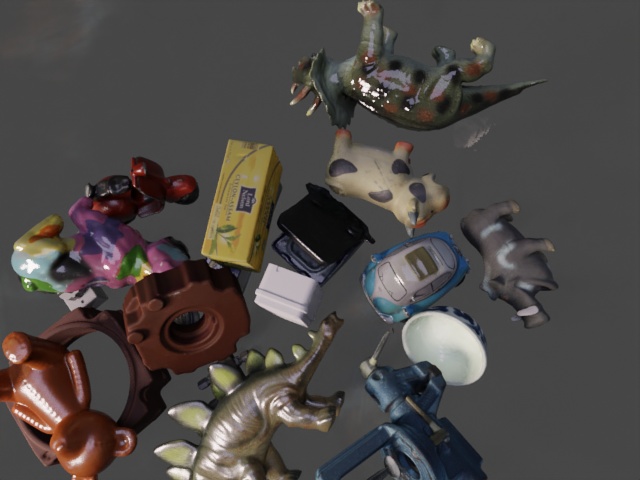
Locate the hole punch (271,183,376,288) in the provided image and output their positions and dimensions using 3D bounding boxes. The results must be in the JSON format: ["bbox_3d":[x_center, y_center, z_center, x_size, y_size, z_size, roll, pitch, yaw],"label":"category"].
[{"bbox_3d":[-0.002,-0.002,0.823,0.142,0.092,0.116,40,55,16],"label":"hole punch"}]

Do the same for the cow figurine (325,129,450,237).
[{"bbox_3d":[0.102,-0.084,0.822,0.195,0.085,0.127,15,73,7],"label":"cow figurine"}]

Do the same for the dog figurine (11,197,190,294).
[{"bbox_3d":[-0.299,0.042,0.783,0.219,0.108,0.191,31,44,10],"label":"dog figurine"}]

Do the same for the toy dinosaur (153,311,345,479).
[{"bbox_3d":[-0.118,0.288,0.747,0.199,0.105,0.471,33,91,14],"label":"toy dinosaur"}]

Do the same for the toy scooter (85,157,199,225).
[{"bbox_3d":[-0.291,-0.079,0.839,0.184,0.135,0.075,-12,75,5],"label":"toy scooter"}]

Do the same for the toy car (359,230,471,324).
[{"bbox_3d":[0.140,0.048,0.777,0.162,0.103,0.109,-29,76,1],"label":"toy car"}]

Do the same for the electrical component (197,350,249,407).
[{"bbox_3d":[-0.136,0.209,0.811,0.094,0.021,0.063,-34,76,-3],"label":"electrical component"}]

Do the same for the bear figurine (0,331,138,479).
[{"bbox_3d":[-0.342,0.226,0.692,0.120,0.132,0.196,-41,70,2],"label":"bear figurine"}]

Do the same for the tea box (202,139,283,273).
[{"bbox_3d":[-0.107,-0.046,0.767,0.068,0.098,0.169,9,80,7],"label":"tea box"}]

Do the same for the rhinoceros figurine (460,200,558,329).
[{"bbox_3d":[0.278,0.034,0.779,0.112,0.073,0.190,-27,75,-2],"label":"rhinoceros figurine"}]

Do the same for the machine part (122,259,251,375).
[{"bbox_3d":[-0.183,0.112,0.754,0.179,0.179,0.056,-33,41,-2],"label":"machine part"}]

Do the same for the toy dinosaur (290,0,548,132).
[{"bbox_3d":[0.139,-0.237,0.843,0.405,0.131,0.192,19,92,6],"label":"toy dinosaur"}]

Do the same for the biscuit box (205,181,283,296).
[{"bbox_3d":[-0.123,-0.014,0.843,0.063,0.059,0.202,17,79,10],"label":"biscuit box"}]

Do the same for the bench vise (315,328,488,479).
[{"bbox_3d":[0.084,0.261,0.687,0.241,0.128,0.224,-26,67,-26],"label":"bench vise"}]

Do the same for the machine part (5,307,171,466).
[{"bbox_3d":[-0.346,0.216,0.801,0.201,0.087,0.201,-39,77,-4],"label":"machine part"}]
